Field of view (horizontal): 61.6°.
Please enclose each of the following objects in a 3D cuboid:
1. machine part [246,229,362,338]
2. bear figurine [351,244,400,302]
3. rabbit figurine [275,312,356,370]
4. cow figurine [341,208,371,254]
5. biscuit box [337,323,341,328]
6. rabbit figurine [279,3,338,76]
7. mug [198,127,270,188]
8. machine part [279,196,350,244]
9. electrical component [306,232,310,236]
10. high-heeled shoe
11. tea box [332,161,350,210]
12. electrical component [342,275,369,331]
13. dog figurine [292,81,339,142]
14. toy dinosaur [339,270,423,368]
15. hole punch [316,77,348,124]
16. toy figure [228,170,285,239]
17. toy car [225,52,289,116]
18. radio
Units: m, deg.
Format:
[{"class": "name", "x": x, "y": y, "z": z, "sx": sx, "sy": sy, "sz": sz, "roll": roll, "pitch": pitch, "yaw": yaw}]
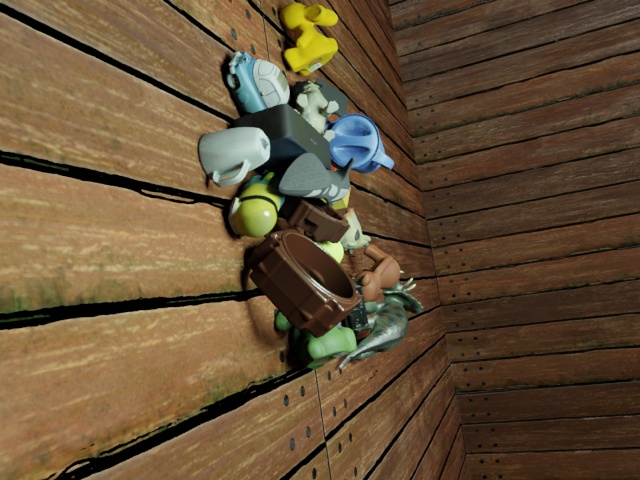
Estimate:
[{"class": "machine part", "x": -0.025, "y": 0.074, "z": 1.012, "sx": 0.201, "sy": 0.087, "sz": 0.201, "roll": 46, "pitch": 18, "yaw": 10}, {"class": "bear figurine", "x": 0.127, "y": 0.102, "z": 1.441, "sx": 0.196, "sy": 0.132, "sz": 0.120, "roll": -20, "pitch": 128, "yaw": -47}, {"class": "rabbit figurine", "x": -0.028, "y": 0.170, "z": 1.104, "sx": 0.159, "sy": 0.121, "sz": 0.170, "roll": 21, "pitch": 42, "yaw": -59}, {"class": "cow figurine", "x": 0.084, "y": -0.019, "z": 1.487, "sx": 0.195, "sy": 0.085, "sz": 0.127, "roll": -42, "pitch": 111, "yaw": -78}, {"class": "biscuit box", "x": 0.005, "y": 0.128, "z": 1.241, "sx": 0.062, "sy": 0.059, "sz": 0.202, "roll": 31, "pitch": 51, "yaw": -66}, {"class": "rabbit figurine", "x": -0.039, "y": -0.531, "z": 1.369, "sx": 0.122, "sy": 0.162, "sz": 0.173, "roll": -16, "pitch": 78, "yaw": -58}, {"class": "mug", "x": -0.142, "y": -0.143, "z": 0.910, "sx": 0.080, "sy": 0.107, "sz": 0.109, "roll": 55, "pitch": 29, "yaw": -47}, {"class": "machine part", "x": -0.023, "y": -0.058, "z": 1.131, "sx": 0.179, "sy": 0.056, "sz": 0.179, "roll": 32, "pitch": 12, "yaw": -8}, {"class": "electrical component", "x": -0.002, "y": -0.003, "z": 1.311, "sx": 0.102, "sy": 0.045, "sz": 0.078, "roll": 38, "pitch": 43, "yaw": -61}, {"class": "high-heeled shoe", "x": -0.020, "y": -0.098, "z": 1.069, "sx": 0.249, "sy": 0.145, "sz": 0.086, "roll": -23, "pitch": 68, "yaw": -43}, {"class": "tea box", "x": 0.021, "y": -0.172, "z": 1.429, "sx": 0.098, "sy": 0.068, "sz": 0.169, "roll": -78, "pitch": 152, "yaw": -49}, {"class": "electrical component", "x": 0.062, "y": 0.146, "z": 1.314, "sx": 0.115, "sy": 0.058, "sz": 0.134, "roll": -176, "pitch": -109, "yaw": -68}, {"class": "dog figurine", "x": -0.031, "y": -0.300, "z": 1.339, "sx": 0.172, "sy": 0.121, "sz": 0.191, "roll": -64, "pitch": -163, "yaw": 18}, {"class": "toy dinosaur", "x": 0.177, "y": 0.229, "z": 1.469, "sx": 0.405, "sy": 0.192, "sz": 0.131, "roll": -65, "pitch": 138, "yaw": -60}, {"class": "hole punch", "x": 0.006, "y": -0.372, "z": 1.492, "sx": 0.115, "sy": 0.092, "sz": 0.142, "roll": 34, "pitch": 43, "yaw": -22}, {"class": "toy figure", "x": -0.108, "y": -0.071, "z": 0.992, "sx": 0.082, "sy": 0.089, "sz": 0.180, "roll": 63, "pitch": 27, "yaw": -20}, {"class": "toy car", "x": -0.115, "y": -0.301, "z": 1.076, "sx": 0.109, "sy": 0.103, "sz": 0.161, "roll": -79, "pitch": 153, "yaw": -47}, {"class": "radio", "x": -0.074, "y": -0.185, "z": 1.081, "sx": 0.229, "sy": 0.131, "sz": 0.073, "roll": 26, "pitch": 55, "yaw": -65}]
